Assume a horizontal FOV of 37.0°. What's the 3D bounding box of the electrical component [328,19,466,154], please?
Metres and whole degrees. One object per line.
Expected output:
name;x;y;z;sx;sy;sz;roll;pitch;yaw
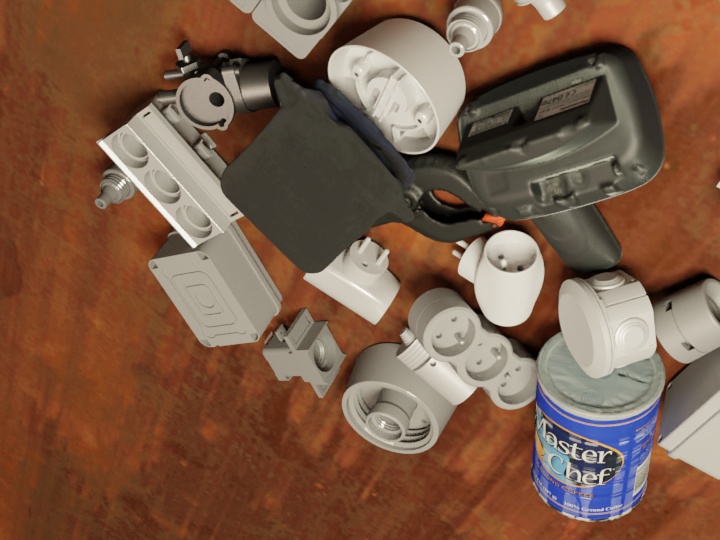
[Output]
electrical component;0.026;-0.133;0.790;0.099;0.064;0.099;23;139;23

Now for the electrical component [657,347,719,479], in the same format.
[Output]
electrical component;0.293;0.103;0.856;0.057;0.078;0.113;28;137;-2

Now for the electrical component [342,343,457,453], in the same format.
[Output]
electrical component;0.034;0.130;1.033;0.108;0.060;0.108;15;135;16

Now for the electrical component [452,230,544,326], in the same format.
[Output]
electrical component;0.108;-0.001;0.883;0.079;0.043;0.077;34;154;24

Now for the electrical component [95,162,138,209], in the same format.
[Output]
electrical component;-0.221;-0.078;0.980;0.035;0.061;0.035;15;135;16

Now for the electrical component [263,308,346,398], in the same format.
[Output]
electrical component;-0.056;0.082;1.052;0.064;0.042;0.081;-4;126;36

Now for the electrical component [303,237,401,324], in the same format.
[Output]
electrical component;0.000;0.000;0.945;0.077;0.043;0.079;33;136;-2

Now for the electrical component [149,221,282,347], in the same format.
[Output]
electrical component;-0.134;0.011;1.018;0.078;0.057;0.113;-9;124;34

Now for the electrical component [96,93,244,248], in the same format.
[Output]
electrical component;-0.158;-0.088;0.935;0.079;0.063;0.121;-23;116;40

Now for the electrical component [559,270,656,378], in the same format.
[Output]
electrical component;0.193;0.041;0.846;0.051;0.080;0.080;-15;131;-11

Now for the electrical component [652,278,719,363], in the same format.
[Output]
electrical component;0.261;0.038;0.832;0.055;0.055;0.047;44;132;-14

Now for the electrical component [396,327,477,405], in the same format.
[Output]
electrical component;0.069;0.081;0.982;0.081;0.043;0.043;41;136;-11

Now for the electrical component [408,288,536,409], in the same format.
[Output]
electrical component;0.095;0.062;0.937;0.138;0.073;0.052;37;99;-30

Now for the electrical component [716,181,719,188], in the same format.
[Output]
electrical component;0.280;-0.042;0.746;0.066;0.055;0.048;27;136;4

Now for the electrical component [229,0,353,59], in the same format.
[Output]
electrical component;-0.068;-0.233;0.756;0.150;0.061;0.089;39;136;-9

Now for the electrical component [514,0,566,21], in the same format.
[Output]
electrical component;0.112;-0.194;0.708;0.043;0.043;0.062;-23;116;41

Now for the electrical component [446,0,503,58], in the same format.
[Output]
electrical component;0.075;-0.166;0.739;0.035;0.061;0.035;15;135;16
